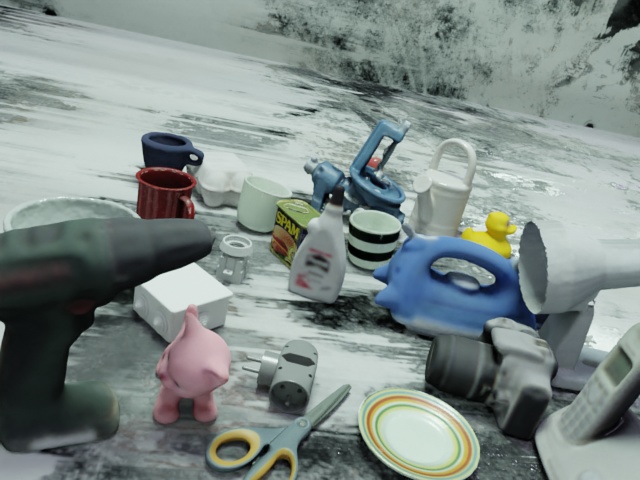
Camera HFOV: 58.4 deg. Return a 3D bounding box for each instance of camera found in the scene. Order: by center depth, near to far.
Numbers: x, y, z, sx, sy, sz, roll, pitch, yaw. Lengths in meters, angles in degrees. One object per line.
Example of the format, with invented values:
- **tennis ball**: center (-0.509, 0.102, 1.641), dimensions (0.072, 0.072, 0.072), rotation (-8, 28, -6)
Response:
- **camera**: center (0.202, 0.144, 0.692), dimensions (0.136, 0.101, 0.143), rotation (15, 25, 3)

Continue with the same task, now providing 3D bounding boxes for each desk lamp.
- **desk lamp**: center (0.347, 0.084, 0.759), dimensions (0.203, 0.213, 0.118), rotation (12, 25, -4)

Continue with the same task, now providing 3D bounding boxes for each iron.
- **iron**: center (0.211, 0.062, 0.821), dimensions (0.258, 0.141, 0.118), rotation (12, 25, -3)

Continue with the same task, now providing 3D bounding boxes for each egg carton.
- **egg carton**: center (-0.188, -0.117, 1.077), dimensions (0.107, 0.069, 0.150), rotation (-2, 29, -31)

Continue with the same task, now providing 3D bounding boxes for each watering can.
- **watering can**: center (0.245, -0.102, 1.126), dimensions (0.100, 0.194, 0.173), rotation (22, 26, 17)

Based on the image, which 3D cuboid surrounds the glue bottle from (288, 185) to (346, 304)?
- **glue bottle**: center (0.007, 0.003, 0.802), dimensions (0.078, 0.173, 0.037), rotation (16, 25, 5)

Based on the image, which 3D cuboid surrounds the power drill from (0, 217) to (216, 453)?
- **power drill**: center (-0.214, 0.074, 0.491), dimensions (0.230, 0.208, 0.075), rotation (0, 28, -28)

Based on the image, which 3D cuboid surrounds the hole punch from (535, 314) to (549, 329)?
- **hole punch**: center (0.367, 0.088, 0.910), dimensions (0.108, 0.091, 0.101), rotation (16, 25, 5)

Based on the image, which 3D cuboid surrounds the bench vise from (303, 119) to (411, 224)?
- **bench vise**: center (0.075, -0.128, 1.060), dimensions (0.207, 0.220, 0.121), rotation (11, 25, -6)

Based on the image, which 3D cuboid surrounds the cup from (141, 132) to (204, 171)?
- **cup**: center (-0.270, -0.137, 1.047), dimensions (0.117, 0.095, 0.092), rotation (17, 25, 6)

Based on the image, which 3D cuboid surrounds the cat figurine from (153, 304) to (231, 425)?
- **cat figurine**: center (-0.124, 0.115, 0.562), dimensions (0.067, 0.118, 0.127), rotation (5, 26, -18)

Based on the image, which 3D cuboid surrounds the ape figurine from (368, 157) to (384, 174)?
- **ape figurine**: center (0.113, -0.139, 1.256), dimensions (0.076, 0.092, 0.078), rotation (28, 28, 27)

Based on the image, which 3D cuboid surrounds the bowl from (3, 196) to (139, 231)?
- **bowl**: center (-0.314, 0.008, 0.740), dimensions (0.167, 0.075, 0.167), rotation (12, 25, -5)

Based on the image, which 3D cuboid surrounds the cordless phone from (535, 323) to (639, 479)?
- **cordless phone**: center (0.295, 0.182, 0.559), dimensions (0.094, 0.185, 0.147), rotation (11, 25, -6)

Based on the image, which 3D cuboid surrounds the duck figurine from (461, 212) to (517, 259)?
- **duck figurine**: center (0.333, -0.015, 1.117), dimensions (0.104, 0.086, 0.077), rotation (11, 25, -6)
